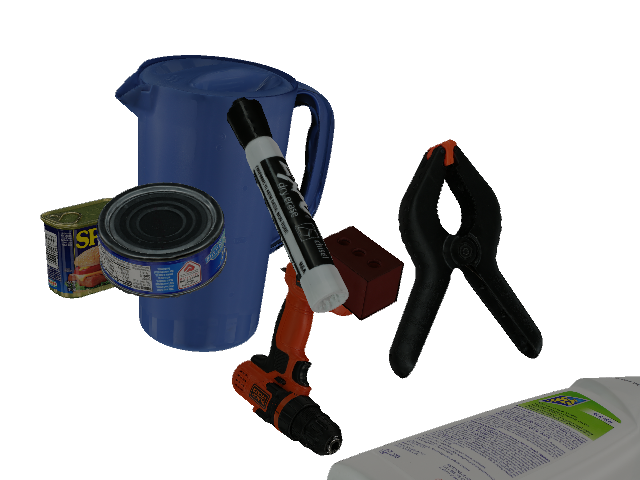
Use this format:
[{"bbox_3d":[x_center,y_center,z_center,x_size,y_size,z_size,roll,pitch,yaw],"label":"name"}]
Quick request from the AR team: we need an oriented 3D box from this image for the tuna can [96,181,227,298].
[{"bbox_3d":[-0.105,-0.002,0.712,0.086,0.034,0.086,1,39,-1],"label":"tuna can"}]

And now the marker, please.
[{"bbox_3d":[-0.018,-0.021,0.512,0.020,0.121,0.020,-20,-27,-11],"label":"marker"}]

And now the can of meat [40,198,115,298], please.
[{"bbox_3d":[-0.246,0.008,1.148,0.058,0.084,0.101,19,26,41],"label":"can of meat"}]

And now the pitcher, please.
[{"bbox_3d":[-0.087,-0.032,0.924,0.149,0.243,0.144,15,24,19],"label":"pitcher"}]

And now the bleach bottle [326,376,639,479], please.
[{"bbox_3d":[0.129,0.127,0.590,0.250,0.068,0.103,-13,23,-33],"label":"bleach bottle"}]

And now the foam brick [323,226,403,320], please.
[{"bbox_3d":[0.036,0.031,1.060,0.052,0.051,0.078,-26,47,-35],"label":"foam brick"}]

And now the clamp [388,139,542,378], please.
[{"bbox_3d":[0.089,0.017,0.770,0.120,0.171,0.039,-15,-3,-27],"label":"clamp"}]

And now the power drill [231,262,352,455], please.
[{"bbox_3d":[-0.016,0.132,1.229,0.057,0.188,0.185,15,10,-45],"label":"power drill"}]
